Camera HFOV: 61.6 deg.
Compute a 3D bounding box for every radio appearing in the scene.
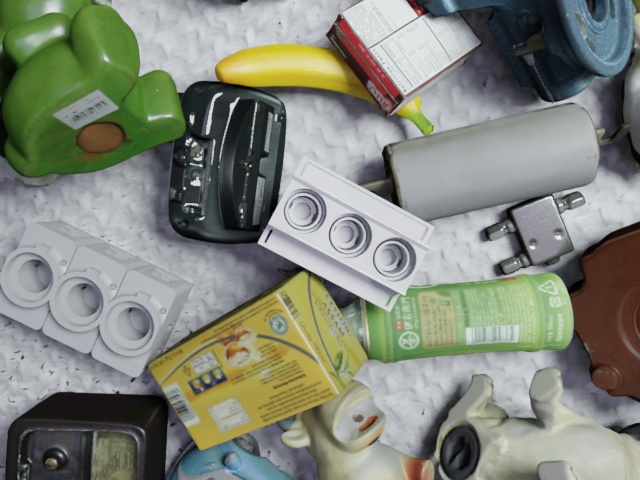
[{"bbox_3d":[-0.224,0.265,0.515,0.131,0.073,0.229,6,93,3],"label":"radio"}]

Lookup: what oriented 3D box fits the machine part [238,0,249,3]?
[{"bbox_3d":[-0.063,-0.334,0.466,0.201,0.087,0.201,39,94,2],"label":"machine part"}]

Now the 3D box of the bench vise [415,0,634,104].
[{"bbox_3d":[0.191,-0.209,0.382,0.129,0.241,0.223,-46,115,-31],"label":"bench vise"}]

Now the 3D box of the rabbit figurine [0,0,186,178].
[{"bbox_3d":[-0.206,-0.139,0.429,0.159,0.121,0.170,-30,70,13],"label":"rabbit figurine"}]

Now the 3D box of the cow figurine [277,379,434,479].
[{"bbox_3d":[0.033,0.214,0.485,0.127,0.085,0.194,4,109,39],"label":"cow figurine"}]

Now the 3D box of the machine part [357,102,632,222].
[{"bbox_3d":[0.145,-0.066,0.474,0.243,0.079,0.079,-13,93,3],"label":"machine part"}]

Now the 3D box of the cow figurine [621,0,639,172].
[{"bbox_3d":[0.294,-0.142,0.462,0.068,0.098,0.167,-3,74,6],"label":"cow figurine"}]

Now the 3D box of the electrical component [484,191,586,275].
[{"bbox_3d":[0.206,-0.007,0.500,0.094,0.021,0.063,-24,92,8],"label":"electrical component"}]

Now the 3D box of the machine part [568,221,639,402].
[{"bbox_3d":[0.296,0.062,0.441,0.180,0.056,0.179,9,105,36],"label":"machine part"}]

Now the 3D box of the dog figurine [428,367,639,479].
[{"bbox_3d":[0.218,0.209,0.487,0.190,0.172,0.121,30,60,-24],"label":"dog figurine"}]

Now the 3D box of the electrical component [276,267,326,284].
[{"bbox_3d":[0.000,-0.003,0.501,0.078,0.045,0.102,1,93,5],"label":"electrical component"}]

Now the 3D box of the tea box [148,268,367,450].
[{"bbox_3d":[-0.057,0.105,0.469,0.170,0.068,0.098,-29,93,29],"label":"tea box"}]

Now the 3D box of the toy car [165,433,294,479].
[{"bbox_3d":[-0.076,0.260,0.493,0.162,0.103,0.109,39,96,2],"label":"toy car"}]

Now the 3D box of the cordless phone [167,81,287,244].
[{"bbox_3d":[-0.129,-0.075,0.498,0.184,0.088,0.146,9,94,14],"label":"cordless phone"}]

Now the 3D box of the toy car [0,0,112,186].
[{"bbox_3d":[-0.254,-0.151,0.503,0.074,0.056,0.201,21,93,8],"label":"toy car"}]
